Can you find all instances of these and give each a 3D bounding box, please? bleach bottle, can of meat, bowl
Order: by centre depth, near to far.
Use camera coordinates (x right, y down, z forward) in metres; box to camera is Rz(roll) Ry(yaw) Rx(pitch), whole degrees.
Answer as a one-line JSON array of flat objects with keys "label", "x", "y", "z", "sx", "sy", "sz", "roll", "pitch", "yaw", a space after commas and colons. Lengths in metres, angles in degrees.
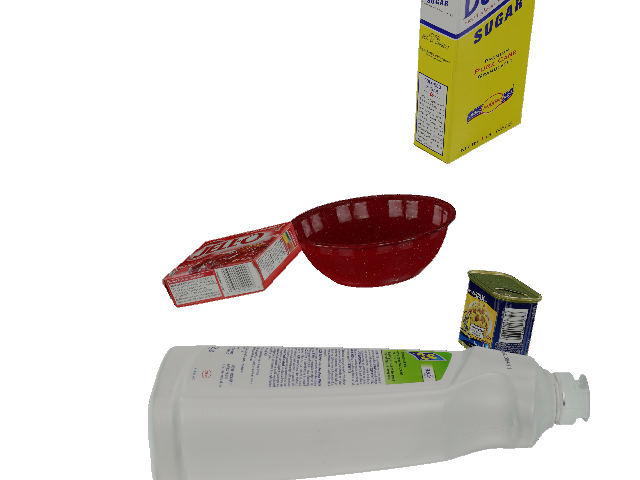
[{"label": "bleach bottle", "x": 0.032, "y": 0.099, "z": 0.626, "sx": 0.251, "sy": 0.068, "sz": 0.102, "roll": -2, "pitch": 18, "yaw": 1}, {"label": "bowl", "x": 0.051, "y": 0.004, "z": 1.020, "sx": 0.162, "sy": 0.055, "sz": 0.162, "roll": -7, "pitch": 17, "yaw": 2}, {"label": "can of meat", "x": 0.198, "y": 0.088, "z": 1.190, "sx": 0.057, "sy": 0.084, "sz": 0.102, "roll": 5, "pitch": 13, "yaw": -17}]

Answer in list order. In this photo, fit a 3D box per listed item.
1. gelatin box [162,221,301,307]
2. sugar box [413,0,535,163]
[{"label": "gelatin box", "x": -0.070, "y": 0.019, "z": 0.846, "sx": 0.089, "sy": 0.030, "sz": 0.073, "roll": -12, "pitch": 19, "yaw": 29}, {"label": "sugar box", "x": 0.121, "y": -0.155, "z": 0.824, "sx": 0.093, "sy": 0.176, "sz": 0.048, "roll": -30, "pitch": 50, "yaw": -30}]
